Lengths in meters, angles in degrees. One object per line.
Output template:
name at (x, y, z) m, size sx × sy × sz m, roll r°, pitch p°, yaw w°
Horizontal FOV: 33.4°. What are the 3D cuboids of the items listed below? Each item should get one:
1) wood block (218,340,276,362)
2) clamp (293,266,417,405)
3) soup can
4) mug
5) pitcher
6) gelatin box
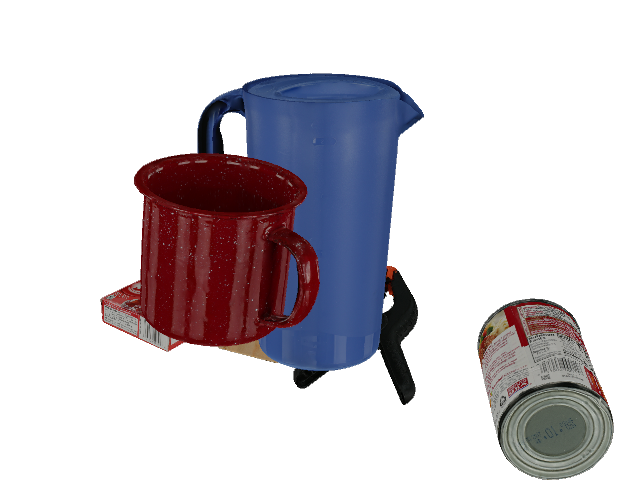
wood block at (-0.074, 0.047, 1.447) m, size 0.090 × 0.206 × 0.090 m, roll 13°, pitch 21°, yaw 10°
clamp at (0.060, 0.095, 1.065) m, size 0.120 × 0.039 × 0.171 m, roll 17°, pitch 50°, yaw 20°
soup can at (0.136, 0.089, 0.654) m, size 0.068 × 0.068 × 0.102 m, roll 0°, pitch 25°, yaw 1°
mug at (-0.048, 0.009, 0.582) m, size 0.117 × 0.081 × 0.093 m, roll 22°, pitch 28°, yaw 32°
pitcher at (-0.010, -0.018, 0.911) m, size 0.144 × 0.243 × 0.149 m, roll -12°, pitch 23°, yaw -35°
gelatin box at (-0.155, 0.067, 1.027) m, size 0.089 × 0.030 × 0.073 m, roll 20°, pitch 29°, yaw 30°
